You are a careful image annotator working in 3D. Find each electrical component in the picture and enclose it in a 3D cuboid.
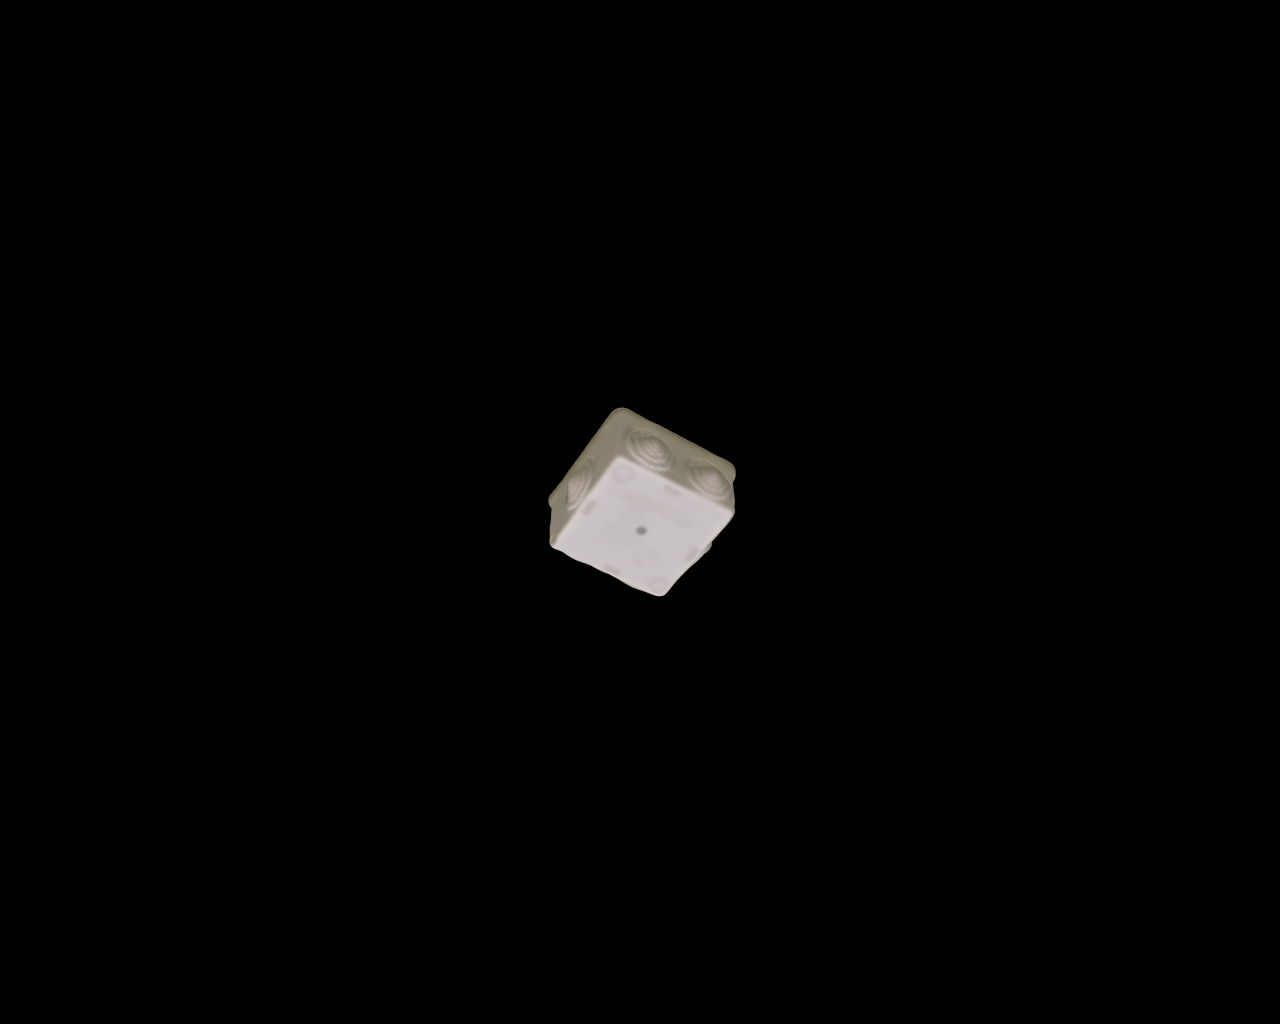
[{"bbox_3d":[0.001,-0.003,0.650,0.100,0.099,0.048,27,33,-19],"label":"electrical component"}]
